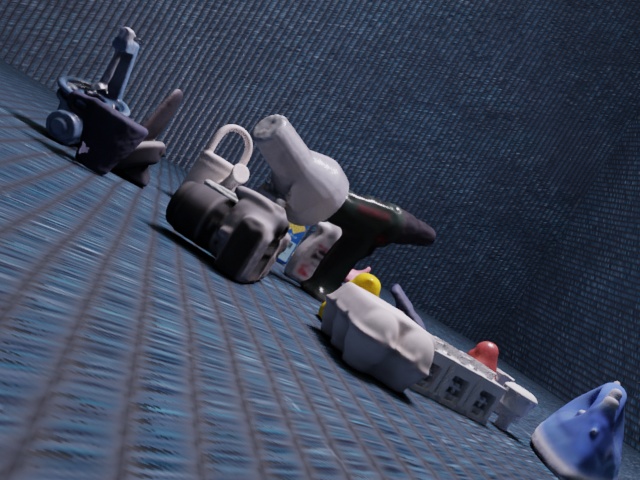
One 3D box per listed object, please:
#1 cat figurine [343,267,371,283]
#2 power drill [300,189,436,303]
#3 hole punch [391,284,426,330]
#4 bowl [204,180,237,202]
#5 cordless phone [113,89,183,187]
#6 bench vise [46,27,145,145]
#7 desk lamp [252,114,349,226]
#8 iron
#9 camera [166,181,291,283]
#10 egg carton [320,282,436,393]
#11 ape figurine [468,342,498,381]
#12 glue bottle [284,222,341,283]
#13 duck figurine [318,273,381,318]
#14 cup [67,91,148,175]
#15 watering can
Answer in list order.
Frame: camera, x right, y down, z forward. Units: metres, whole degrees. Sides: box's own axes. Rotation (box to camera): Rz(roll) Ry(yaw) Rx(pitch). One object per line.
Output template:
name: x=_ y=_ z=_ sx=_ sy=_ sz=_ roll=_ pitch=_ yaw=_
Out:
cat figurine: x=0.065 y=0.061 z=1.432 sx=0.127 sy=0.118 sz=0.067 roll=32 pitch=1 yaw=5
power drill: x=0.070 y=0.021 z=0.984 sx=0.230 sy=0.208 sz=0.075 roll=31 pitch=1 yaw=-28
hole punch: x=0.147 y=0.137 z=1.006 sx=0.101 sy=0.091 sz=0.109 roll=32 pitch=1 yaw=7
bowl: x=-0.148 y=-0.035 z=1.020 sx=0.167 sy=0.075 sz=0.167 roll=32 pitch=1 yaw=0
cordless phone: x=-0.304 y=-0.196 z=1.020 sx=0.094 sy=0.185 sz=0.147 roll=31 pitch=1 yaw=-24
bench vise: x=-0.381 y=-0.263 z=0.997 sx=0.122 sy=0.220 sz=0.207 roll=31 pitch=1 yaw=-22
desk lamp: x=-0.075 y=-0.069 z=0.872 sx=0.117 sy=0.213 sz=0.204 roll=32 pitch=1 yaw=42
iron: x=0.370 y=0.249 z=0.769 sx=0.118 sy=0.141 sz=0.259 roll=32 pitch=1 yaw=27
camera: x=-0.112 y=-0.022 z=0.721 sx=0.136 sy=0.101 sz=0.143 roll=32 pitch=1 yaw=7
egg carton: x=0.061 y=0.105 z=0.634 sx=0.107 sy=0.069 sz=0.150 roll=31 pitch=1 yaw=-18
ape figurine: x=0.229 y=0.191 z=0.837 sx=0.078 sy=0.092 sz=0.076 roll=31 pitch=1 yaw=-17
glue bottle: x=0.009 y=0.004 z=1.027 sx=0.078 sy=0.173 sz=0.037 roll=31 pitch=1 yaw=-31
duck figurine: x=0.049 y=0.085 z=0.770 sx=0.077 sy=0.086 sz=0.104 roll=32 pitch=1 yaw=0
cup: x=-0.325 y=-0.152 z=0.834 sx=0.118 sy=0.095 sz=0.091 roll=31 pitch=1 yaw=-22
watering can: x=-0.199 y=-0.140 z=1.158 sx=0.172 sy=0.194 sz=0.101 roll=32 pitch=1 yaw=30
